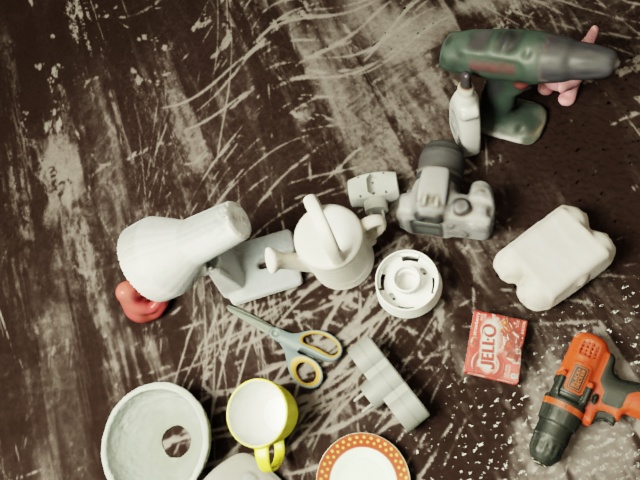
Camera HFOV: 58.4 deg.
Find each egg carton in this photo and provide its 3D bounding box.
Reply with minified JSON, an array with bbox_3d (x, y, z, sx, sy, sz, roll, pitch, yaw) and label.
[{"bbox_3d":[0.326,0.026,0.798,0.150,0.069,0.107,-38,67,-1],"label":"egg carton"}]

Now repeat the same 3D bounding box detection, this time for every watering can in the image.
[{"bbox_3d":[0.008,0.005,0.814,0.173,0.194,0.100,-43,67,-4],"label":"watering can"}]

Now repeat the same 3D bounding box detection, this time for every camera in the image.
[{"bbox_3d":[0.191,-0.080,0.851,0.143,0.101,0.137,7,73,16],"label":"camera"}]

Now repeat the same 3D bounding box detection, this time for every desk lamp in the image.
[{"bbox_3d":[-0.154,0.019,0.838,0.203,0.214,0.118,-18,67,7],"label":"desk lamp"}]

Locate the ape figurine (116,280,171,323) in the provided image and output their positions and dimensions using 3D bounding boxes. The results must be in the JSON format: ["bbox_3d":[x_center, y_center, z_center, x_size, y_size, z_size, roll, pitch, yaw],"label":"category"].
[{"bbox_3d":[-0.289,0.091,0.912,0.076,0.092,0.077,-46,67,-5],"label":"ape figurine"}]

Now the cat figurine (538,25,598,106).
[{"bbox_3d":[0.378,-0.265,0.863,0.067,0.118,0.128,38,83,23],"label":"cat figurine"}]

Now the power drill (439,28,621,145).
[{"bbox_3d":[0.287,-0.224,0.820,0.229,0.209,0.076,19,76,19],"label":"power drill"}]

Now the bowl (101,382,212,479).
[{"bbox_3d":[-0.225,0.295,0.833,0.167,0.075,0.167,-4,70,12],"label":"bowl"}]

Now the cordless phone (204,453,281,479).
[{"bbox_3d":[-0.101,0.346,0.724,0.147,0.185,0.094,33,81,22],"label":"cordless phone"}]

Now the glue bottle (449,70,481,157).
[{"bbox_3d":[0.215,-0.194,0.846,0.037,0.173,0.078,-16,68,8],"label":"glue bottle"}]
